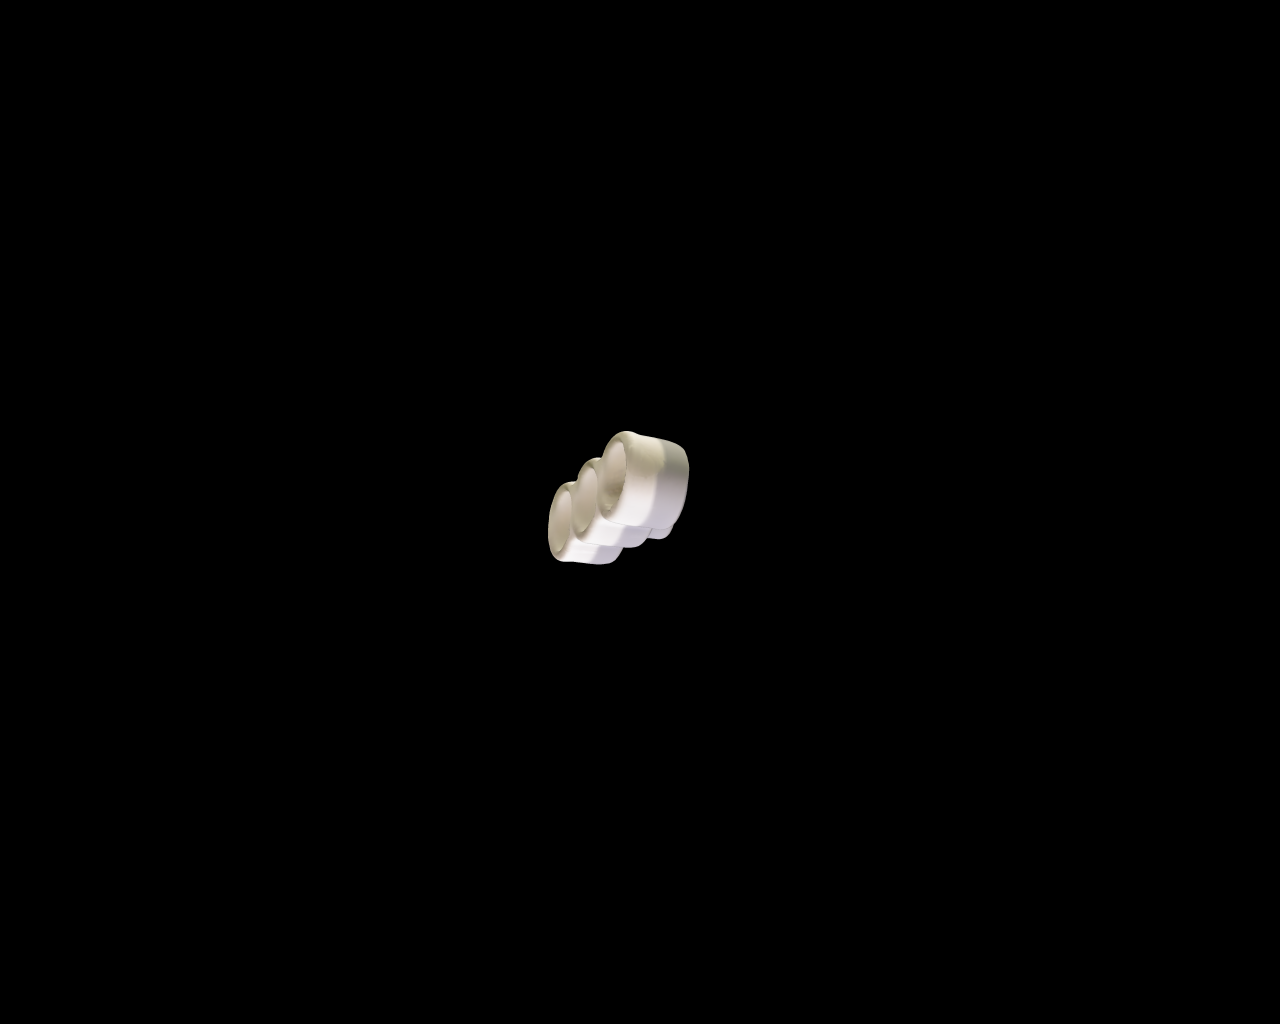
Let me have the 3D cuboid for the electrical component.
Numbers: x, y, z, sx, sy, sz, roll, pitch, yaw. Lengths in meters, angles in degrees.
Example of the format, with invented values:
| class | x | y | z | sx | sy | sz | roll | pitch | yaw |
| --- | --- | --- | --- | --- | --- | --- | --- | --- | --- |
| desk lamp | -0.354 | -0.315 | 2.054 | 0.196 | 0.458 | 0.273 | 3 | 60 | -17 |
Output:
| class | x | y | z | sx | sy | sz | roll | pitch | yaw |
| --- | --- | --- | --- | --- | --- | --- | --- | --- | --- |
| electrical component | 0.001 | -0.003 | 0.650 | 0.074 | 0.052 | 0.138 | 8 | -20 | -22 |
